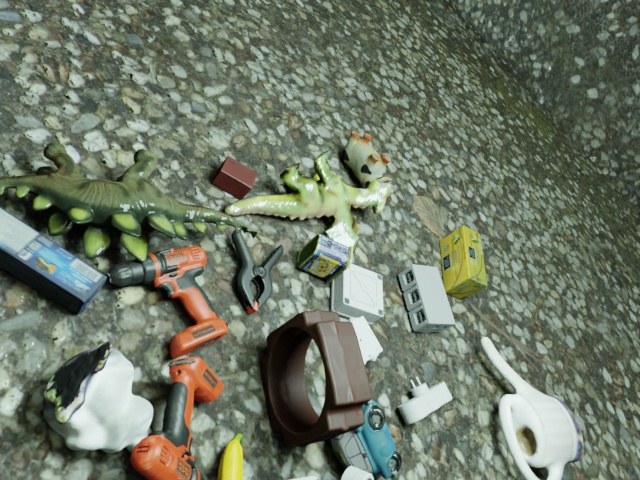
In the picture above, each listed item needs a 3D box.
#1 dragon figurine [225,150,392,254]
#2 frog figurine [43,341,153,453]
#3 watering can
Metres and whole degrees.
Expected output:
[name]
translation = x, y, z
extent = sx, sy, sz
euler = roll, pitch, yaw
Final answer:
[dragon figurine]
translation = 0.004, -0.060, 1.187
extent = 0.415, 0.120, 0.243
euler = -31, 88, -30
[frog figurine]
translation = -0.312, 0.239, 0.751
extent = 0.141, 0.122, 0.156
euler = -87, 156, -46
[watering can]
translation = 0.497, 0.400, 1.214
extent = 0.223, 0.102, 0.355
euler = 12, 54, -32
